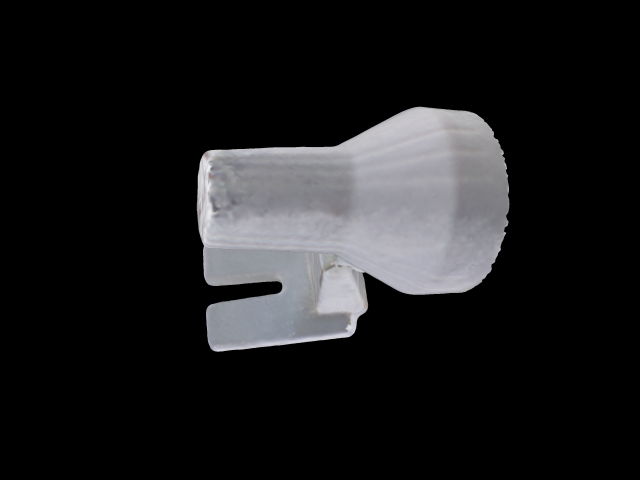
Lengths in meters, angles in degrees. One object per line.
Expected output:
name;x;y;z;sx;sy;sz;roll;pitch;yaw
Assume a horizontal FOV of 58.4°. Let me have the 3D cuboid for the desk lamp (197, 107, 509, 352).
desk lamp;0.004;0.001;0.400;0.203;0.213;0.118;-8;66;-3
